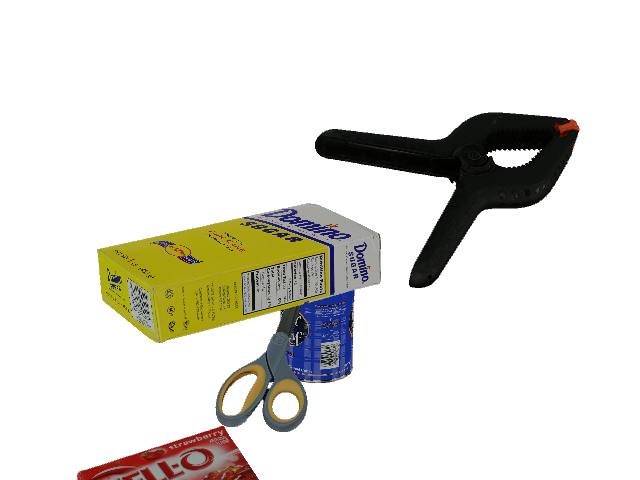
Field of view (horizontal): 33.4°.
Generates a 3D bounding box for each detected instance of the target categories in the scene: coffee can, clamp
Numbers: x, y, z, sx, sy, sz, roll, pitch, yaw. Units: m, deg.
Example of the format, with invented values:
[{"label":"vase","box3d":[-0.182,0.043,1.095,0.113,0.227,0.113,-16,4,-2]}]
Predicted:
[{"label":"coffee can","box3d":[-0.005,0.109,1.459,0.103,0.140,0.103,1,19,0]},{"label":"clamp","box3d":[0.119,-0.046,0.842,0.209,0.165,0.036,-14,-36,-15]}]

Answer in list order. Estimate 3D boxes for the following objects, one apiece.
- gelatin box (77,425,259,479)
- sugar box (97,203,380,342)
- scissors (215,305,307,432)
[{"label":"gelatin box","box3d":[-0.080,0.142,0.579,0.089,0.030,0.073,-14,27,-20]},{"label":"sugar box","box3d":[-0.055,0.017,0.742,0.175,0.048,0.093,-16,25,-30]},{"label":"scissors","box3d":[-0.028,0.116,1.067,0.096,0.016,0.201,24,51,21]}]
